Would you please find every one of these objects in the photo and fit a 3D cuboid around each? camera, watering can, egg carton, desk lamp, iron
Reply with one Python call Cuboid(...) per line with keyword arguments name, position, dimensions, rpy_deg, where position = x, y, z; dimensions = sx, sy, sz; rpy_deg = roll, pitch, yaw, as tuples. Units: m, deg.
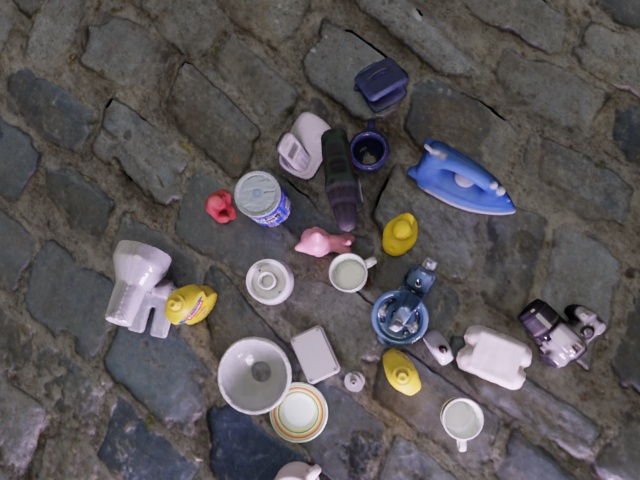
Cuboid(name="camera", position=(0.506, 0.181, 1.215), dimensions=(0.143, 0.101, 0.136), rpy_deg=(-44, 80, -1))
Cuboid(name="watering can", position=(-0.063, 0.540, 1.182), dimensions=(0.100, 0.194, 0.173), rpy_deg=(20, 85, 9))
Cuboid(name="egg carton", position=(0.376, 0.251, 1.236), dimensions=(0.150, 0.069, 0.107), rpy_deg=(20, 85, 8))
Cuboid(name="desk lamp", position=(-0.391, 0.112, 1.264), dimensions=(0.117, 0.213, 0.203), rpy_deg=(11, 84, 8))
Cuboid(name="iron", position=(0.326, -0.136, 1.256), dimensions=(0.258, 0.141, 0.119), rpy_deg=(29, 86, 9))

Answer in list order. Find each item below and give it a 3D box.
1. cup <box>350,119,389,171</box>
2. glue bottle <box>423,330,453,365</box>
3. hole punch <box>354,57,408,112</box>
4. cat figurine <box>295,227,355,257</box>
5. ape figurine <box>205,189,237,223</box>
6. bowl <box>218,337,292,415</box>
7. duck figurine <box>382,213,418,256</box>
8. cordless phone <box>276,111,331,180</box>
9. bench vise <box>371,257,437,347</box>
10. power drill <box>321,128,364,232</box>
Cuboid(name="cup", position=(0.113, -0.208, 1.311), dimensions=(0.091, 0.095, 0.118), rpy_deg=(4, 83, 7))
Cuboid(name="glue bottle", position=(0.252, 0.228, 1.200), dimensions=(0.037, 0.173, 0.078), rpy_deg=(-32, 80, 2))
Cuboid(name="hole punch", position=(0.139, -0.368, 1.332), dimensions=(0.108, 0.091, 0.101), rpy_deg=(-31, 80, 2))
Cuboid(name="cat figurine", position=(0.012, 0.005, 1.283), dimensions=(0.127, 0.118, 0.067), rpy_deg=(3, 83, 7))
Cuboid(name="ape figurine", position=(-0.236, -0.084, 1.334), dimensions=(0.076, 0.092, 0.078), rpy_deg=(18, 85, 8))
Cuboid(name="bowl", position=(-0.140, 0.300, 1.282), dimensions=(0.167, 0.075, 0.167), rpy_deg=(-1, 82, 6))
Cuboid(name="duck figurine", position=(0.180, -0.015, 1.284), dimensions=(0.077, 0.086, 0.104), rpy_deg=(29, 87, 9))
Cuboid(name="cordless phone", position=(-0.042, -0.226, 1.285), dimensions=(0.094, 0.185, 0.148), rpy_deg=(22, 85, 9))
Cuboid(name="bench vise", position=(0.174, 0.125, 1.198), dimensions=(0.121, 0.220, 0.207), rpy_deg=(11, 84, 8))
Cuboid(name="power drill", position=(0.051, -0.117, 1.249), dimensions=(0.075, 0.208, 0.230), rpy_deg=(-11, 81, 5))
